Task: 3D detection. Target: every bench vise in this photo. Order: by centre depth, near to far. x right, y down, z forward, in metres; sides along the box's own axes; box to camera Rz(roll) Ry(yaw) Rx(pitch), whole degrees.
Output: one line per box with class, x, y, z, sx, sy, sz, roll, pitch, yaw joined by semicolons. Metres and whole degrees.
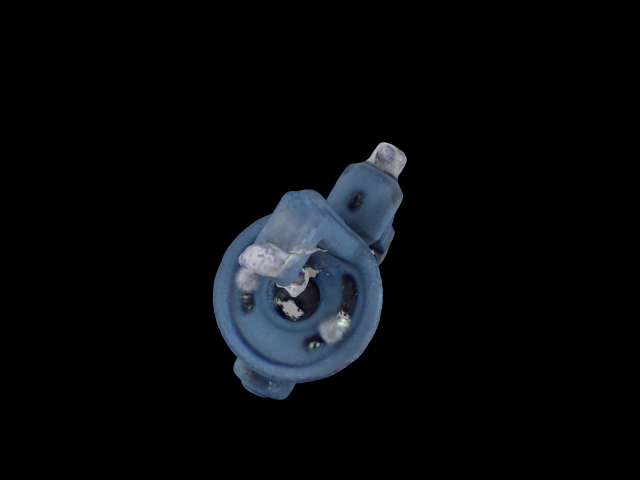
bench vise;-0.008;-0.001;0.401;0.121;0.220;0.207;13;68;6
